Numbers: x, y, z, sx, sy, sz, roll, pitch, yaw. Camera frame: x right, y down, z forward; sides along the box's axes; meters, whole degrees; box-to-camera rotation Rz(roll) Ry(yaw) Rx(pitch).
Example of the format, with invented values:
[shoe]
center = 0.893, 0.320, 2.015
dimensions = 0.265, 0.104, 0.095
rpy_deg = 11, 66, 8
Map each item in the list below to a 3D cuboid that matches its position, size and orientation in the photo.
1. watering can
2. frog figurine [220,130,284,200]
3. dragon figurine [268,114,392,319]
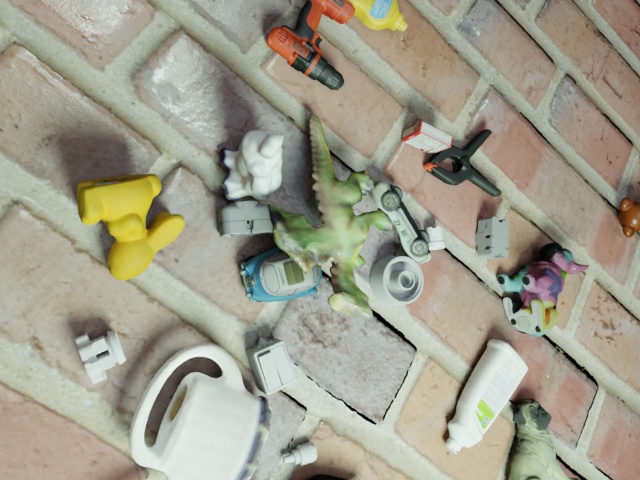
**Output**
[watering can]
center = -0.209, 0.349, 0.841
dimensions = 0.223, 0.103, 0.352
rpy_deg = 26, 71, -20
[frog figurine]
center = -0.102, -0.146, 0.930
dimensions = 0.121, 0.157, 0.141
rpy_deg = 31, 48, -29
[dragon figurine]
center = 0.003, -0.048, 0.946
dimensions = 0.245, 0.120, 0.413
rpy_deg = -17, 77, -52
